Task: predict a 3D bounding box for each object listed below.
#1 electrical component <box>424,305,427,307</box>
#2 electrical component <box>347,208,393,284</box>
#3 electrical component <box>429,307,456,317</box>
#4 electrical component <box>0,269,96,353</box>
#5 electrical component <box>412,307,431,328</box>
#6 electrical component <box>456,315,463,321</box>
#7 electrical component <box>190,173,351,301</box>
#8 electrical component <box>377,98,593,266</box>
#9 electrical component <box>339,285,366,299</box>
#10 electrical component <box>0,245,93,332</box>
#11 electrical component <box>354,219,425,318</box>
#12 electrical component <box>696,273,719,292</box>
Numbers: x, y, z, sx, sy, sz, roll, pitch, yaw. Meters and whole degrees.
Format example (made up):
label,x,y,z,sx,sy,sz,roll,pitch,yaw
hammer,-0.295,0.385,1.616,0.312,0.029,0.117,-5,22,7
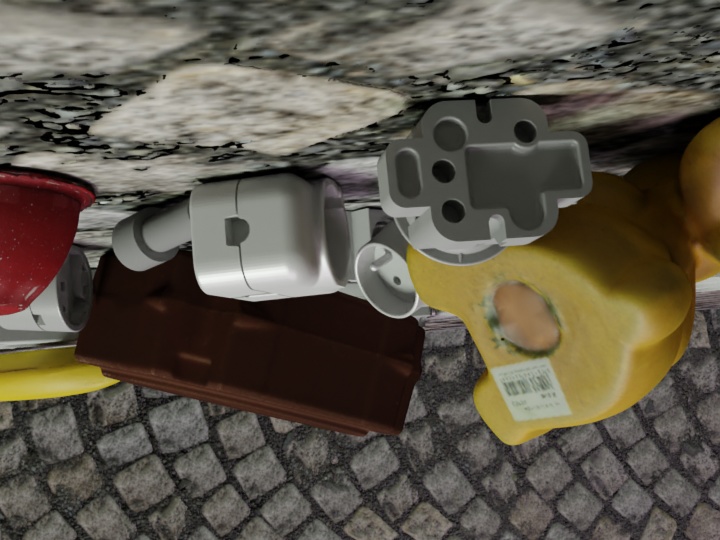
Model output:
label,x,y,z,sx,sy,sz,roll,pitch,yaw
electrical component,0.050,0.003,0.844,0.066,0.047,0.077,-7,174,18
electrical component,0.004,-0.013,0.670,0.081,0.042,0.064,1,172,-39
electrical component,0.083,-0.003,0.734,0.061,0.061,0.096,-4,174,-7
electrical component,-0.259,0.033,0.830,0.109,0.056,0.109,0,172,-43
electrical component,-0.021,0.026,0.935,0.150,0.061,0.089,-4,174,-12
electrical component,0.109,0.014,0.656,0.113,0.057,0.078,23,-170,-20
electrical component,-0.040,-0.015,0.541,0.059,0.053,0.095,-6,174,12
electrical component,0.044,-0.033,0.424,0.078,0.058,0.057,-4,172,-10
electrical component,0.000,0.000,0.786,0.081,0.043,0.043,-3,174,-16
electrical component,-0.203,0.012,0.684,0.047,0.055,0.055,-2,175,9
electrical component,0.044,-0.021,0.564,0.077,0.043,0.079,-32,159,-39
electrical component,0.211,-0.021,0.665,0.089,0.061,0.150,-8,174,25
